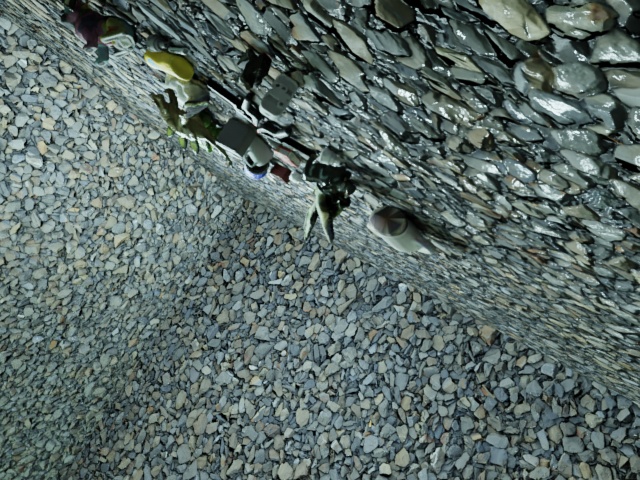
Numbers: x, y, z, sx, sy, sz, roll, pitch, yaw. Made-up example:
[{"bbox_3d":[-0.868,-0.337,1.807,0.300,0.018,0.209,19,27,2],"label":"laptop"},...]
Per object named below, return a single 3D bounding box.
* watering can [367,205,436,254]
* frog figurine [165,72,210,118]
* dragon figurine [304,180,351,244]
[{"bbox_3d":[0.245,-0.038,1.793,0.351,0.104,0.221,26,170,45],"label":"watering can"},{"bbox_3d":[-0.427,-0.493,1.659,0.137,0.122,0.160,12,-125,-86],"label":"frog figurine"},{"bbox_3d":[0.005,-0.087,1.733,0.122,0.421,0.237,18,136,-11],"label":"dragon figurine"}]
